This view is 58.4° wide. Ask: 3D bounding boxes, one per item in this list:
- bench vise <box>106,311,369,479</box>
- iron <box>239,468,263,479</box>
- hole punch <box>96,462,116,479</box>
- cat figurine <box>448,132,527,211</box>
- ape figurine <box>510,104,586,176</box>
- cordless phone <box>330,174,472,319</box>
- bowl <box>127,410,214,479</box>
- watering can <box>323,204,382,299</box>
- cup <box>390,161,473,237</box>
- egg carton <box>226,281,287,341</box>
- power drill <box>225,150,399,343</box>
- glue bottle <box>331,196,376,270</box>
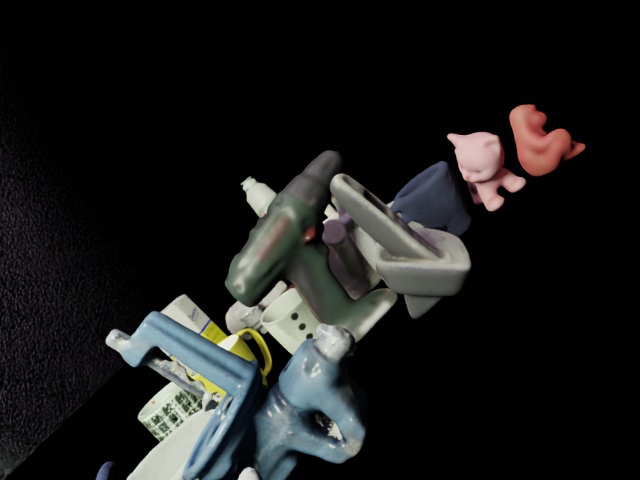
[{"bbox_3d":[-0.073,0.127,0.528,0.207,0.220,0.121,-42,9,-5],"label":"bench vise"},{"bbox_3d":[-0.073,0.226,0.296,0.258,0.141,0.118,-39,9,12],"label":"iron"},{"bbox_3d":[-0.273,0.349,0.713,0.101,0.091,0.108,-43,9,-11],"label":"hole punch"},{"bbox_3d":[0.217,-0.105,0.779,0.067,0.118,0.128,-40,9,5],"label":"cat figurine"},{"bbox_3d":[0.280,-0.135,0.737,0.076,0.092,0.078,-37,10,25],"label":"ape figurine"},{"bbox_3d":[0.087,-0.016,0.668,0.094,0.185,0.147,-39,9,14],"label":"cordless phone"},{"bbox_3d":[-0.150,0.270,0.632,0.167,0.075,0.167,-40,9,8],"label":"bowl"},{"bbox_3d":[0.010,0.002,0.883,0.101,0.194,0.172,-47,11,-34],"label":"watering can"},{"bbox_3d":[0.153,-0.037,0.786,0.118,0.095,0.091,-41,9,0],"label":"cup"},{"bbox_3d":[-0.130,0.142,1.202,0.150,0.069,0.107,-43,9,-12],"label":"egg carton"},{"bbox_3d":[0.001,0.026,0.750,0.230,0.208,0.075,-43,9,-15],"label":"power drill"},{"bbox_3d":[0.061,-0.021,0.847,0.037,0.173,0.078,-36,10,26],"label":"glue bottle"}]
